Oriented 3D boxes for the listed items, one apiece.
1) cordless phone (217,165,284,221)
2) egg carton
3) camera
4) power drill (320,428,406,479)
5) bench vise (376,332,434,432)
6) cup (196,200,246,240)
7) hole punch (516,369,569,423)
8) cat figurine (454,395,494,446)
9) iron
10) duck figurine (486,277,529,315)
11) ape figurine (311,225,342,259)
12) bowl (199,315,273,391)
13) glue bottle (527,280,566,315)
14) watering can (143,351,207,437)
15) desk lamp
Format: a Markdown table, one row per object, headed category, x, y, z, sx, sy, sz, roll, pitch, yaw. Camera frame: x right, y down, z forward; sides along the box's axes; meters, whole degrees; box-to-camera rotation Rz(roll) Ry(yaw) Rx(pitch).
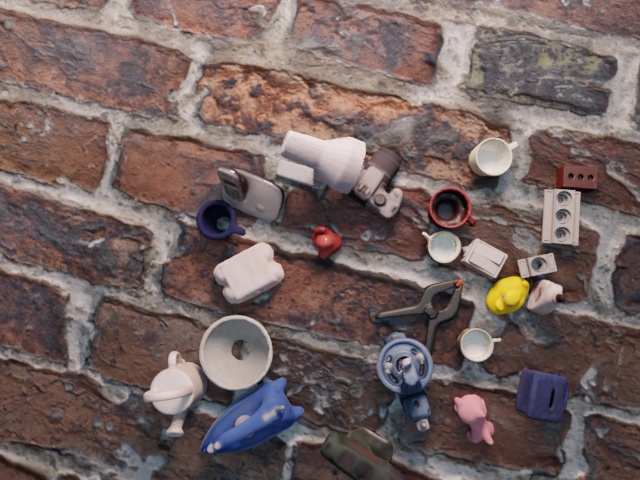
| category | x | y | z | sx | sy | sz | roll | pitch | yaw |
| --- | --- | --- | --- | --- | --- | --- | --- | --- | --- |
| cordless phone | -0.158 | -0.112 | 1.285 | 0.147 | 0.185 | 0.094 | 20 | 86 | 5 |
| egg carton | -0.164 | 0.079 | 1.326 | 0.150 | 0.069 | 0.107 | -29 | 84 | 0 |
| camera | 0.141 | -0.136 | 1.314 | 0.143 | 0.101 | 0.137 | 34 | 87 | 5 |
| power drill | 0.111 | 0.472 | 1.207 | 0.229 | 0.208 | 0.076 | 28 | 87 | 5 |
| bench vise | 0.202 | 0.300 | 1.212 | 0.121 | 0.220 | 0.207 | -34 | 84 | 0 |
| cup | -0.218 | -0.037 | 1.327 | 0.117 | 0.095 | 0.092 | 24 | 86 | 5 |
| hole punch | 0.496 | 0.342 | 1.259 | 0.101 | 0.091 | 0.109 | 12 | 86 | 4 |
| cat figurine | 0.339 | 0.388 | 1.249 | 0.067 | 0.118 | 0.128 | -28 | 84 | 0 |
| iron | -0.169 | 0.415 | 1.260 | 0.258 | 0.141 | 0.118 | -33 | 84 | 0 |
| duck figurine | 0.428 | 0.125 | 1.284 | 0.104 | 0.086 | 0.077 | -37 | 84 | -1 |
| ape figurine | 0.012 | 0.005 | 1.313 | 0.076 | 0.092 | 0.078 | 8 | 85 | 4 |
| bowl | -0.186 | 0.254 | 1.309 | 0.167 | 0.075 | 0.167 | 0 | 85 | 3 |
| glue bottle | 0.496 | 0.124 | 1.237 | 0.037 | 0.173 | 0.078 | 16 | 86 | 5 |
| watering can | -0.315 | 0.336 | 1.248 | 0.101 | 0.194 | 0.173 | -27 | 84 | 1 |
| desk lamp | -0.003 | -0.175 | 1.269 | 0.203 | 0.213 | 0.118 | 17 | 86 | 5 |
